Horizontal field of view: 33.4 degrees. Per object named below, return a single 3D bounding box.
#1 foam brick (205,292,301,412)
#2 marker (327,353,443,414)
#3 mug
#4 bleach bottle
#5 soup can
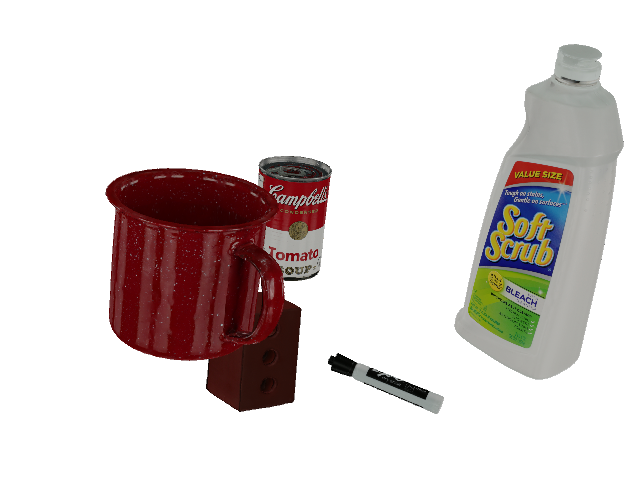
[{"bbox_3d":[-0.052,0.083,0.817,0.052,0.078,0.051,-4,14,-35],"label":"foam brick"},{"bbox_3d":[0.064,0.142,1.065,0.121,0.020,0.020,21,5,13],"label":"marker"},{"bbox_3d":[-0.064,0.017,0.583,0.117,0.081,0.093,24,26,34],"label":"mug"},{"bbox_3d":[0.164,-0.024,0.789,0.067,0.251,0.103,-22,39,-35],"label":"bleach bottle"},{"bbox_3d":[-0.029,-0.021,1.003,0.068,0.102,0.068,5,21,-2],"label":"soup can"}]
